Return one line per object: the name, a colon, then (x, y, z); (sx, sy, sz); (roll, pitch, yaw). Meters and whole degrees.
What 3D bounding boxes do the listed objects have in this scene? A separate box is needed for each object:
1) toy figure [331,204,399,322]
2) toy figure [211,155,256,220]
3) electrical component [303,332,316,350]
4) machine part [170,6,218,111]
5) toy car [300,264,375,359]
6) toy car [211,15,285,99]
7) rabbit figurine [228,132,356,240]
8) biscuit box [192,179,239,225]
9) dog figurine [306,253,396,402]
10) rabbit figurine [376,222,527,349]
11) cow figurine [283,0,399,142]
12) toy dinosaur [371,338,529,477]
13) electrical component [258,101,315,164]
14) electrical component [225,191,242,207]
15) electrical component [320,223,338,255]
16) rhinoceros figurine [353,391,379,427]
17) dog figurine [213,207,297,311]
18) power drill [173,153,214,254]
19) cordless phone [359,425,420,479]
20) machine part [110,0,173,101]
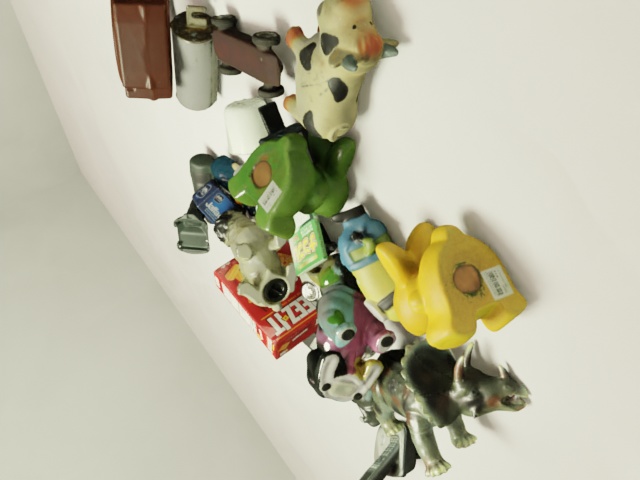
toy figure: (0.083, 0.034, 0.770); (0.089, 0.082, 0.180); (-23, 92, 39)
toy figure: (-0.160, -0.108, 1.098); (0.154, 0.058, 0.064); (47, 160, 12)
electrical component: (-0.026, 0.172, 1.157); (0.134, 0.058, 0.115); (45, 152, 9)
machine part: (-0.217, -0.308, 0.939); (0.079, 0.079, 0.243); (51, 156, 14)
toy car: (0.036, 0.126, 0.976); (0.056, 0.073, 0.202); (-44, 77, 28)
toy car: (-0.103, -0.273, 0.792); (0.202, 0.053, 0.089); (38, 139, 45)
rabbit figurine: (-0.020, -0.089, 0.762); (0.121, 0.170, 0.159); (38, 108, 34)
biscuit box: (-0.183, -0.035, 1.137); (0.202, 0.063, 0.059); (51, 176, -36)
dog figurine: (0.029, 0.125, 0.874); (0.219, 0.108, 0.191); (-116, 43, -56)
rabbit figurine: (0.134, 0.063, 0.660); (0.162, 0.122, 0.173); (57, 157, 13)
cow figurine: (0.018, -0.195, 0.617); (0.127, 0.085, 0.194); (53, 154, 26)
toy dinosaur: (0.145, 0.237, 0.865); (0.405, 0.131, 0.192); (-10, 98, 69)
electrical component: (-0.050, -0.150, 0.816); (0.048, 0.075, 0.119); (20, 134, 55)
electrical component: (-0.198, -0.065, 1.213); (0.102, 0.045, 0.078); (104, 163, -63)
electrical component: (-0.002, -0.003, 0.961); (0.094, 0.021, 0.063); (1, 119, 63)
rhinoceros figurine: (0.074, 0.298, 1.114); (0.190, 0.073, 0.112); (56, 155, 6)
dog figurine: (-0.131, 0.035, 1.033); (0.191, 0.121, 0.172); (28, 122, 59)
power drill: (-0.268, -0.065, 1.233); (0.086, 0.207, 0.231); (9, 135, 3)
cordless phone: (0.118, 0.460, 1.090); (0.089, 0.184, 0.146); (51, 156, 4)
machine part: (-0.297, -0.355, 0.907); (0.201, 0.087, 0.201); (-109, 19, -50)
